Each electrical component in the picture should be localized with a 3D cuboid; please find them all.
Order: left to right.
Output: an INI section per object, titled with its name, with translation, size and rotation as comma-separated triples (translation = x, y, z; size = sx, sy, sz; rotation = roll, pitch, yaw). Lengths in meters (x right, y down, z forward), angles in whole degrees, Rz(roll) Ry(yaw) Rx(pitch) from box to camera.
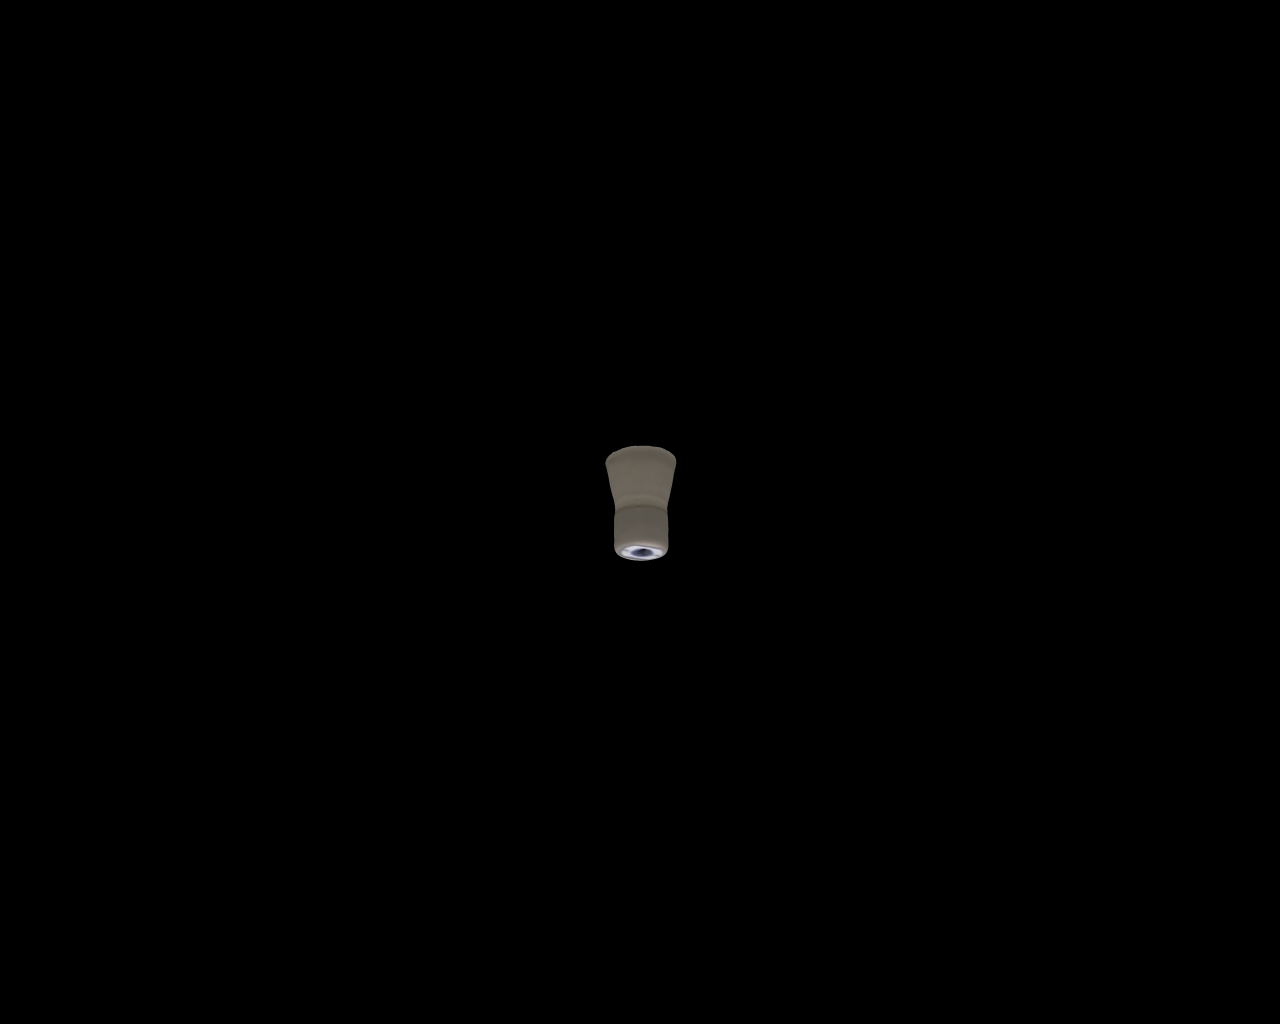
[electrical component]
translation = 0.001, -0.003, 0.650
size = 0.044, 0.065, 0.044
rotation = 0, -22, 0
